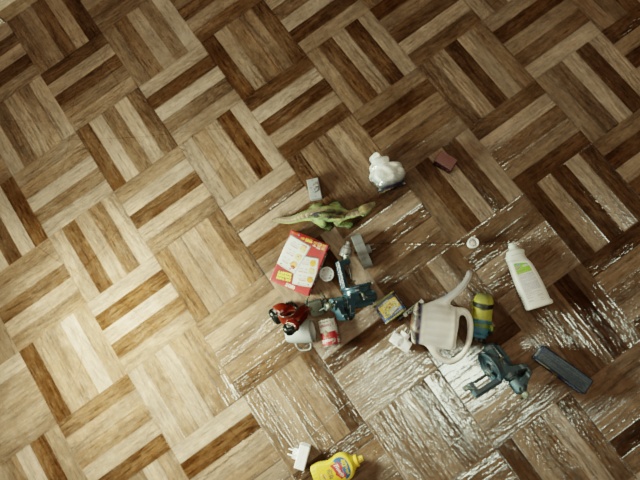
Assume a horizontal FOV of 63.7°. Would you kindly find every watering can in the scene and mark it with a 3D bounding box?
[{"bbox_3d":[0.450,0.274,1.890,0.224,0.103,0.351,6,78,12],"label":"watering can"}]

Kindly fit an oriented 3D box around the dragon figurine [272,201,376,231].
[{"bbox_3d":[0.006,-0.098,1.944,0.410,0.242,0.123,-7,86,3],"label":"dragon figurine"}]

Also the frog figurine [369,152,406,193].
[{"bbox_3d":[0.255,-0.273,2.009,0.136,0.123,0.159,-21,91,21],"label":"frog figurine"}]
